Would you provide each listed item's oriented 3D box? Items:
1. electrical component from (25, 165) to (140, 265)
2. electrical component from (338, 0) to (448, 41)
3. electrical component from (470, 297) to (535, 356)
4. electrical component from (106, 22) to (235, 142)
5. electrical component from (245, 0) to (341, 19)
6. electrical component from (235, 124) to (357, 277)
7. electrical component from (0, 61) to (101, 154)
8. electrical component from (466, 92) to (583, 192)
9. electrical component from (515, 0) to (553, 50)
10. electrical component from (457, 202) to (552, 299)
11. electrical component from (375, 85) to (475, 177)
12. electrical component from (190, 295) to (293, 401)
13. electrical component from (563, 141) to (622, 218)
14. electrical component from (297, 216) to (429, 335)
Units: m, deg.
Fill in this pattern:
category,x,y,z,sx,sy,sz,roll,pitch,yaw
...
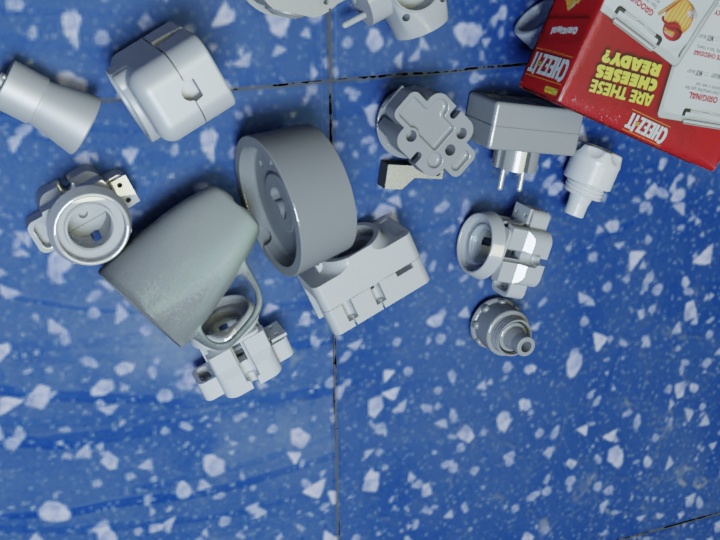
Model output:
category,x,y,z,sx,sy,sz,roll,pitch,yaw
electrical component,-0.193,-0.036,0.757,0.078,0.057,0.058,-31,118,-10
electrical component,0.017,-0.206,0.793,0.079,0.044,0.077,-30,118,-11
electrical component,0.128,0.055,0.928,0.048,0.062,0.048,-8,112,-21
electrical component,-0.132,-0.126,0.728,0.059,0.095,0.053,-34,119,-9
electrical component,-0.048,-0.216,0.757,0.080,0.051,0.080,-8,112,-21
electrical component,-0.042,-0.055,0.791,0.060,0.108,0.108,-21,116,-22
electrical component,-0.215,-0.113,0.729,0.065,0.044,0.044,28,96,-24
electrical component,0.129,-0.101,0.880,0.083,0.047,0.075,2,108,-24
electrical component,0.157,-0.182,0.863,0.045,0.045,0.055,-43,120,-4
electrical component,0.119,-0.018,0.901,0.057,0.058,0.078,9,105,-29
electrical component,0.046,-0.111,0.834,0.058,0.057,0.078,-49,120,0
electrical component,-0.098,0.057,0.834,0.078,0.058,0.057,-29,121,-11
electrical component,0.194,-0.076,0.920,0.043,0.043,0.062,14,105,-27
electrical component,0.000,0.000,0.859,0.089,0.050,0.055,-31,118,-11
